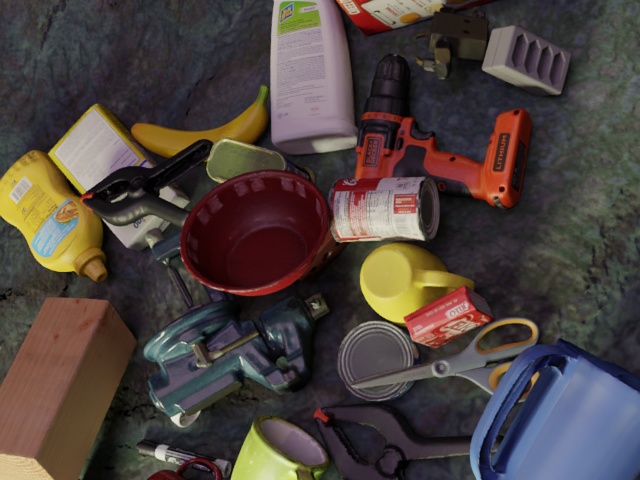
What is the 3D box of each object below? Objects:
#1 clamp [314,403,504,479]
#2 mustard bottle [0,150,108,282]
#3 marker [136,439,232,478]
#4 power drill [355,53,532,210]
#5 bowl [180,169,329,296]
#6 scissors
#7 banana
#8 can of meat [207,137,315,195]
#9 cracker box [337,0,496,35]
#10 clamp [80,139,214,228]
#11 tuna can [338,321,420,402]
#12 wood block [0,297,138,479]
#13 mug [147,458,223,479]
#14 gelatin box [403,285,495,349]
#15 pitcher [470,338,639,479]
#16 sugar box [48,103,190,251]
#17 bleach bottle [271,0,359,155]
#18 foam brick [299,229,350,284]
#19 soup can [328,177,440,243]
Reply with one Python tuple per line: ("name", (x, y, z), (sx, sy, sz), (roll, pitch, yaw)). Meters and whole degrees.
("clamp", (0.088, 0.227, 1.120), (0.210, 0.036, 0.164), (37, 94, 25))
("mustard bottle", (-0.324, -0.018, 1.326), (0.096, 0.058, 0.192), (-48, 66, 9))
("marker", (-0.158, 0.250, 1.225), (0.121, 0.020, 0.020), (9, 82, 23))
("power drill", (0.131, -0.111, 1.164), (0.188, 0.057, 0.184), (7, 85, 26))
("bowl", (-0.063, 0.003, 1.124), (0.162, 0.055, 0.162), (-9, 50, 11))
("scissors", (0.141, 0.147, 1.105), (0.202, 0.016, 0.096), (-26, 77, 1))
("banana", (-0.138, -0.128, 1.284), (0.198, 0.037, 0.069), (-13, 80, 23))
("can of meat", (-0.069, -0.075, 1.221), (0.102, 0.083, 0.057), (18, 86, 24))
("cracker box", (0.118, -0.308, 1.151), (0.214, 0.164, 0.072), (-12, 73, 19))
("clamp", (-0.197, -0.064, 1.244), (0.172, 0.039, 0.120), (1, 52, 25))
("tuna can", (0.064, 0.132, 1.152), (0.086, 0.033, 0.086), (-5, 77, 21))
("wood block", (-0.298, 0.174, 1.211), (0.090, 0.091, 0.206), (2, 52, 23))
("mug", (-0.151, 0.295, 1.177), (0.082, 0.093, 0.117), (23, 81, 29))
("gelatin box", (0.134, 0.082, 1.103), (0.073, 0.089, 0.030), (-28, 70, 14))
("pitcher", (0.217, 0.221, 1.016), (0.149, 0.144, 0.243), (33, 95, 21))
("sugar box", (-0.248, -0.077, 1.316), (0.093, 0.048, 0.176), (-46, 70, 8))
("bleach bottle", (-0.007, -0.229, 1.242), (0.103, 0.068, 0.251), (-6, 75, 20))
("foam brick", (-0.008, 0.001, 1.198), (0.078, 0.053, 0.051), (-48, 66, 8))
("soup can", (0.067, -0.032, 1.117), (0.102, 0.068, 0.068), (-1, 79, 24))
